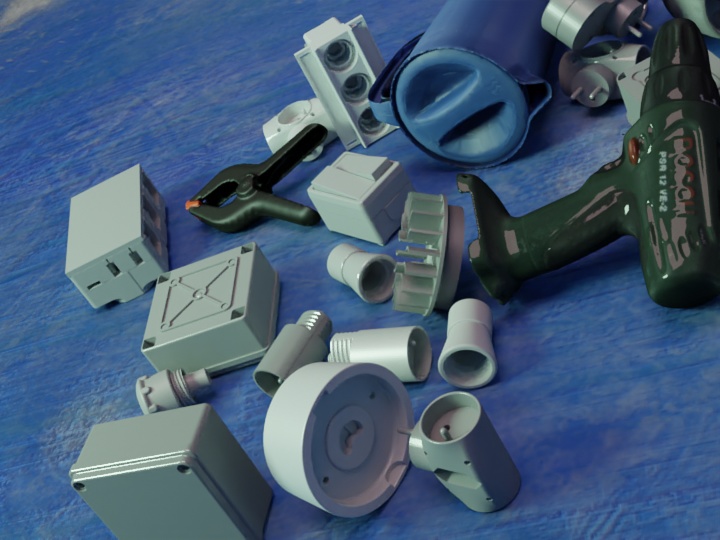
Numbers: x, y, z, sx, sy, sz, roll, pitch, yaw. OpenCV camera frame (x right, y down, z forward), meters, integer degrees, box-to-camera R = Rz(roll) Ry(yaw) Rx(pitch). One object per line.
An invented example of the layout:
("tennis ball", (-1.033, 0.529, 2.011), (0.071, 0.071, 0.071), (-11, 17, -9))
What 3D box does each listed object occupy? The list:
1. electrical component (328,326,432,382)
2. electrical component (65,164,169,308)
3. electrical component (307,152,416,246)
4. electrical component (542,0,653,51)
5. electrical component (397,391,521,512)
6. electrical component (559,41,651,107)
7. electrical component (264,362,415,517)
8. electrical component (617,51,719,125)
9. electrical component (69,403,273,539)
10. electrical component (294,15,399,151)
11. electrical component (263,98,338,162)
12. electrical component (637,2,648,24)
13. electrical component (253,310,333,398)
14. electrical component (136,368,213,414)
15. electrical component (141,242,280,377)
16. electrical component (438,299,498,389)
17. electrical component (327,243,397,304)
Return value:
("electrical component", (0.011, 0.068, 0.854), (0.081, 0.043, 0.043), (-6, 42, 30))
("electrical component", (-0.258, -0.035, 1.153), (0.089, 0.061, 0.150), (-26, 36, 6))
("electrical component", (-0.002, -0.073, 1.019), (0.096, 0.061, 0.061), (18, 57, 46))
("electrical component", (0.236, -0.239, 0.994), (0.074, 0.052, 0.138), (41, 51, 19))
("electrical component", (0.060, 0.120, 0.728), (0.079, 0.077, 0.043), (5, 49, 40))
("electrical component", (0.221, -0.176, 0.994), (0.077, 0.044, 0.079), (3, 34, 38))
("electrical component", (-0.020, 0.116, 0.767), (0.060, 0.108, 0.108), (4, 47, 47))
("electrical component", (0.276, -0.135, 0.901), (0.078, 0.057, 0.113), (-28, 36, 4))
("electrical component", (-0.137, 0.159, 0.793), (0.109, 0.108, 0.056), (-13, 36, 22))
("electrical component", (-0.010, -0.198, 1.123), (0.079, 0.121, 0.063), (-31, 33, -1))
("electrical component", (-0.060, -0.144, 1.160), (0.077, 0.044, 0.079), (-24, 37, 9))
("electrical component", (0.260, -0.273, 1.084), (0.047, 0.055, 0.055), (7, 49, 35))
("electrical component", (-0.051, 0.067, 0.899), (0.043, 0.043, 0.081), (3, 48, 38))
("electrical component", (-0.159, 0.105, 0.930), (0.062, 0.048, 0.048), (-24, 35, -3))
("electrical component", (-0.133, 0.040, 0.979), (0.109, 0.056, 0.108), (-19, 37, 16))
("electrical component", (0.084, 0.053, 0.824), (0.044, 0.044, 0.065), (-16, 33, 19))
("electrical component", (0.000, 0.000, 0.948), (0.044, 0.044, 0.065), (-41, 32, -15))
